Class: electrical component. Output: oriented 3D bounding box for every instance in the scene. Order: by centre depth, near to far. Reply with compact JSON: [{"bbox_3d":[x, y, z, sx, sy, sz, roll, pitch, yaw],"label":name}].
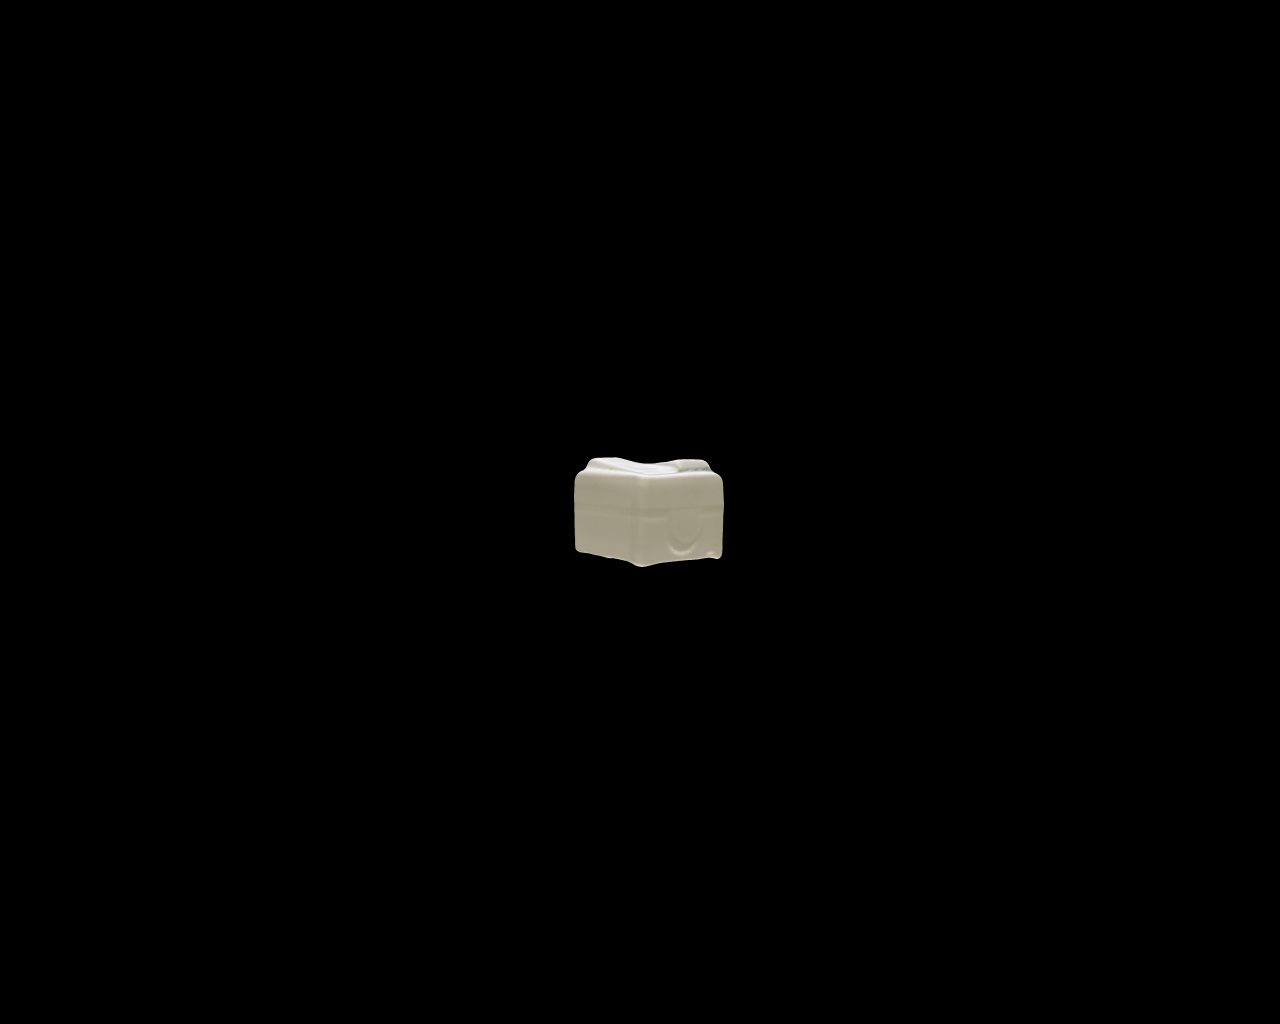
[{"bbox_3d":[0.001,-0.003,0.650,0.062,0.061,0.096,-3,6,-32],"label":"electrical component"}]
